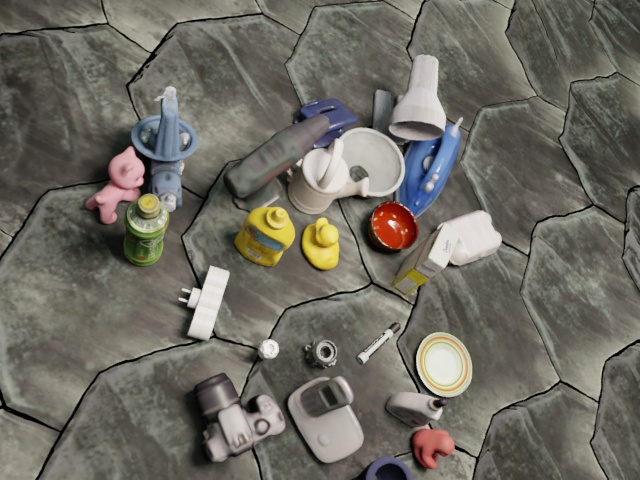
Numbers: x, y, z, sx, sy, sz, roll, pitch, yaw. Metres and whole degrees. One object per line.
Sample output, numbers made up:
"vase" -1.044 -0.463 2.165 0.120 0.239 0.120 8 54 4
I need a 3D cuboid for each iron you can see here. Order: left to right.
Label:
"iron" 0.252 -0.159 1.288 0.119 0.141 0.258 29 63 -7

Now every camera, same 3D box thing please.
"camera" -0.147 0.295 0.987 0.143 0.100 0.137 -21 78 -26

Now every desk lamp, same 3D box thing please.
"desk lamp" 0.198 -0.297 1.282 0.118 0.213 0.203 10 67 -16

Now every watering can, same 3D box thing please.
"watering can" 0.015 -0.134 1.161 0.173 0.193 0.101 1 69 -20

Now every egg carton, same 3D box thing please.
"egg carton" 0.337 -0.004 1.300 0.151 0.069 0.107 -20 77 -26

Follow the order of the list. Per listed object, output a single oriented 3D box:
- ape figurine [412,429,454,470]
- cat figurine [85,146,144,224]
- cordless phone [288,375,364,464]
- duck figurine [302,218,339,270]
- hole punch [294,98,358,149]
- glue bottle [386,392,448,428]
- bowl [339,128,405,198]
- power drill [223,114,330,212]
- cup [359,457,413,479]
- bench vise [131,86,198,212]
"ape figurine" 0.222 0.392 1.090 0.078 0.092 0.076 -33 83 -27
"cat figurine" -0.370 -0.106 1.052 0.067 0.117 0.128 37 62 -3
"cordless phone" 0.027 0.308 0.998 0.094 0.184 0.147 -30 82 -27
"duck figurine" 0.011 0.004 1.167 0.078 0.086 0.104 -13 74 -24
"hole punch" 0.012 -0.270 1.272 0.109 0.091 0.101 -23 79 -26
"glue bottle" 0.190 0.311 1.064 0.078 0.173 0.037 36 62 -3
"bowl" 0.099 -0.160 1.270 0.168 0.074 0.167 7 67 -17
"power drill" -0.095 -0.141 1.116 0.230 0.208 0.075 -39 86 -28
"cup" 0.110 0.450 1.024 0.092 0.094 0.118 1 69 -19
"bench vise" -0.270 -0.165 1.054 0.122 0.219 0.207 -20 77 -25
